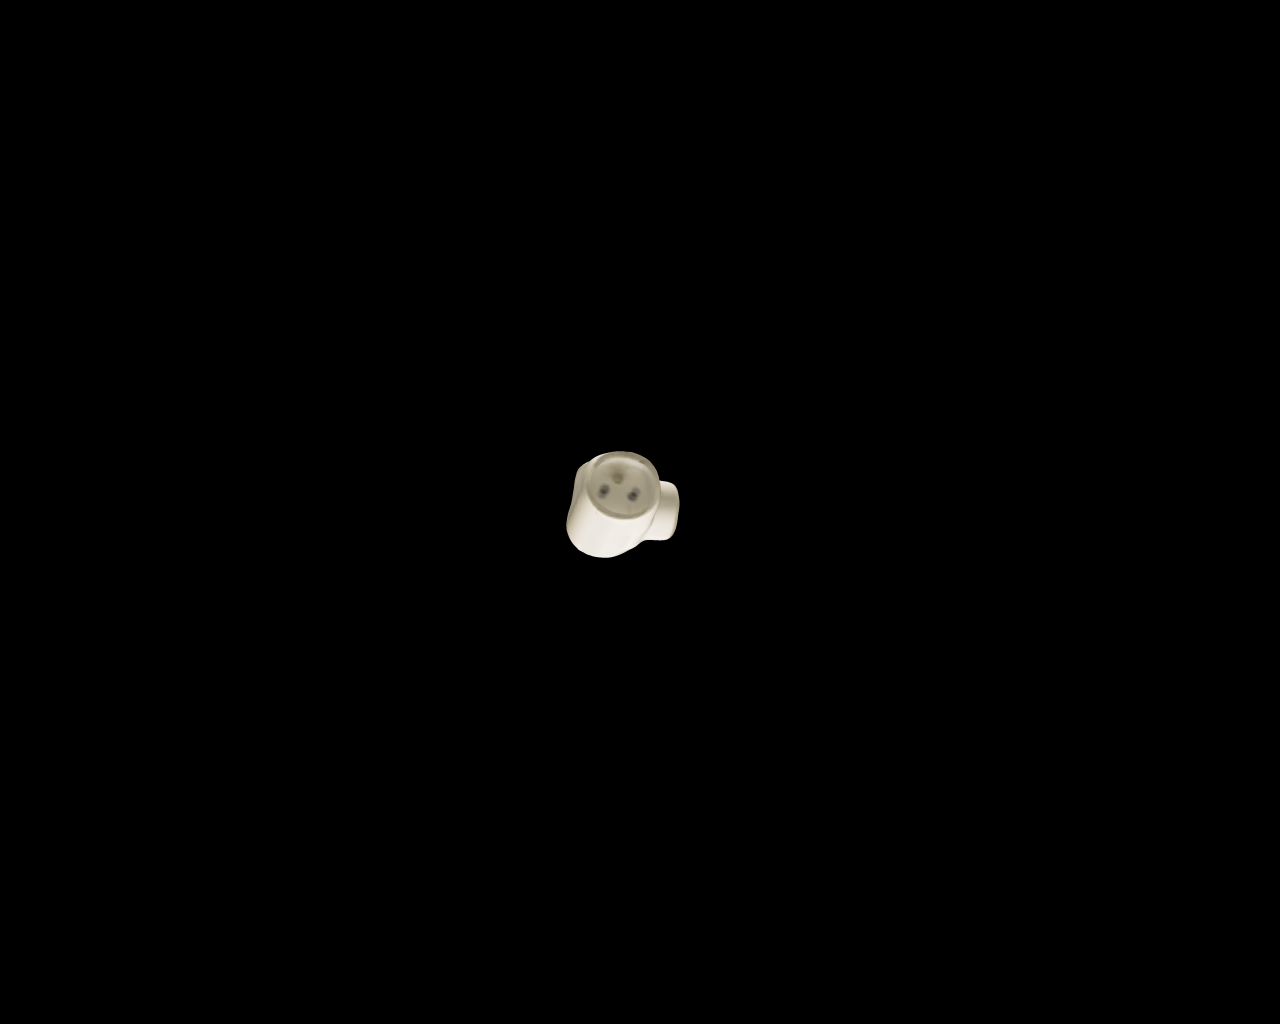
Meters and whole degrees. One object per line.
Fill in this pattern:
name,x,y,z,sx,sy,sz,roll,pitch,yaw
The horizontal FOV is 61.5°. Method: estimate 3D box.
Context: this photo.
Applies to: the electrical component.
electrical component,0.001,-0.003,0.650,0.079,0.043,0.077,4,-20,-11
